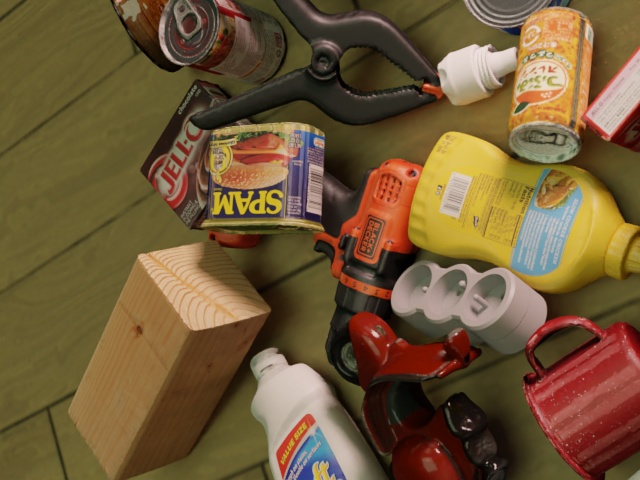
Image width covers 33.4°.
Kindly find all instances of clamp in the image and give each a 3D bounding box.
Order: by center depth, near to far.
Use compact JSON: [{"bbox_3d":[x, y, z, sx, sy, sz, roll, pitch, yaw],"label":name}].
[{"bbox_3d":[0.001,-0.158,0.872,0.210,0.036,0.165,8,110,5],"label":"clamp"}]

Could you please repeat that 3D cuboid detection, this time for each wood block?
[{"bbox_3d":[-0.139,0.110,0.949,0.091,0.090,0.206,50,129,26],"label":"wood block"}]

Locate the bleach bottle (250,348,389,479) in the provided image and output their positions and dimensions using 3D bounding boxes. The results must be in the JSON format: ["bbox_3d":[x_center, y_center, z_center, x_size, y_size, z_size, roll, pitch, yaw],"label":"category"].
[{"bbox_3d":[0.004,0.206,0.895,0.103,0.068,0.251,-43,63,24],"label":"bleach bottle"}]

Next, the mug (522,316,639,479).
[{"bbox_3d":[0.195,0.102,0.749,0.082,0.093,0.117,-39,94,20],"label":"mug"}]

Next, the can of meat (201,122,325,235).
[{"bbox_3d":[-0.045,-0.049,0.879,0.102,0.057,0.084,0,83,31],"label":"can of meat"}]

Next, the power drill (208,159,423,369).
[{"bbox_3d":[-0.006,0.001,0.918,0.188,0.057,0.184,23,98,31],"label":"power drill"}]

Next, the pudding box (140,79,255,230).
[{"bbox_3d":[-0.109,-0.079,1.001,0.090,0.039,0.114,47,112,27],"label":"pudding box"}]

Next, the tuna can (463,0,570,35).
[{"bbox_3d":[0.155,-0.204,0.834,0.086,0.033,0.086,-3,86,34],"label":"tuna can"}]

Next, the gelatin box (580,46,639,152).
[{"bbox_3d":[0.233,-0.106,0.751,0.030,0.073,0.089,46,111,26],"label":"gelatin box"}]

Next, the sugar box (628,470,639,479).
[{"bbox_3d":[0.295,0.143,0.710,0.176,0.048,0.093,-51,63,19],"label":"sugar box"}]

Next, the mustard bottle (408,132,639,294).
[{"bbox_3d":[0.164,-0.013,0.801,0.192,0.058,0.096,21,93,33],"label":"mustard bottle"}]

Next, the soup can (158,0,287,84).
[{"bbox_3d":[-0.085,-0.180,0.953,0.069,0.102,0.068,-2,86,34],"label":"soup can"}]
